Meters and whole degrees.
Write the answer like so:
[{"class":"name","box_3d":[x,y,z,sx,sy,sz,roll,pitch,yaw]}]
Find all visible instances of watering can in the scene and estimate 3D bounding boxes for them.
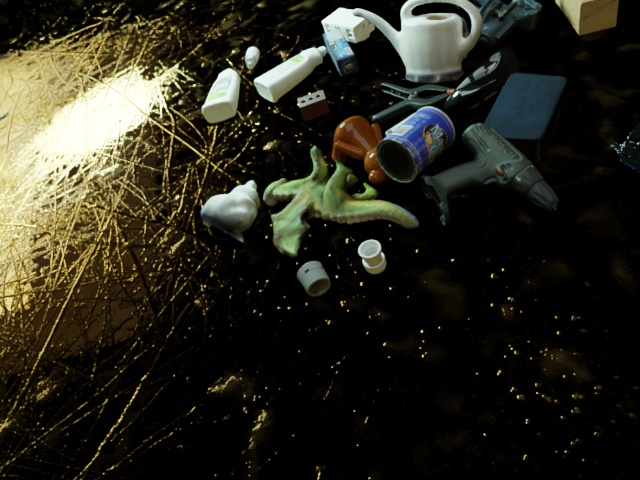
[{"class":"watering can","box_3d":[0.251,-0.520,1.346,0.348,0.220,0.106,11,35,32]}]

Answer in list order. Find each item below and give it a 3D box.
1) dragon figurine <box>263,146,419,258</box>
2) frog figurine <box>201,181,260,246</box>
[{"class":"dragon figurine","box_3d":[0.003,-0.056,1.119,0.243,0.120,0.417,-48,45,1]},{"class":"frog figurine","box_3d":[-0.195,-0.081,1.191,0.137,0.121,0.162,0,58,49]}]
